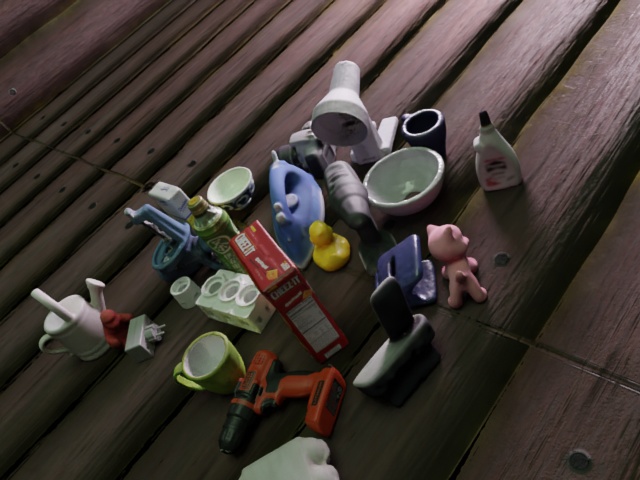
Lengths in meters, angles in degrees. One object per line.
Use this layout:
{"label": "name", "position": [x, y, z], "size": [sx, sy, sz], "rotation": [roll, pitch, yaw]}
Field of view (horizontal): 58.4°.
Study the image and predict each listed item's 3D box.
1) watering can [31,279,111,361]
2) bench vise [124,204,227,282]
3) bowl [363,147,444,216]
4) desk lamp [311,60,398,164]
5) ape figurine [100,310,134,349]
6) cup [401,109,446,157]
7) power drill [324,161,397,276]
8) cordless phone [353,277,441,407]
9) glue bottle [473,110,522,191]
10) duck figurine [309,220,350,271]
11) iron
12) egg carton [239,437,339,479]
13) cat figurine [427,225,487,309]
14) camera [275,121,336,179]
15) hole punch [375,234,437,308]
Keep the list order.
{"label": "watering can", "position": [-0.529, 0.160, 1.220], "size": [0.100, 0.195, 0.173], "rotation": [-2, 49, 31]}
{"label": "bench vise", "position": [-0.299, -0.016, 1.232], "size": [0.207, 0.220, 0.121], "rotation": [-30, 40, 2]}
{"label": "bowl", "position": [0.173, -0.103, 1.133], "size": [0.167, 0.075, 0.167], "rotation": [-17, 42, 17]}
{"label": "desk lamp", "position": [0.074, -0.266, 1.252], "size": [0.117, 0.214, 0.203], "rotation": [-6, 46, 28]}
{"label": "ape figurine", "position": [-0.431, 0.183, 1.214], "size": [0.075, 0.092, 0.078], "rotation": [24, 64, 45]}
{"label": "cup", "position": [0.218, -0.215, 1.201], "size": [0.092, 0.095, 0.117], "rotation": [-39, 41, -8]}
{"label": "power drill", "position": [0.074, -0.036, 1.023], "size": [0.075, 0.209, 0.229], "rotation": [-28, 40, 5]}
{"label": "cordless phone", "position": [0.092, 0.146, 0.847], "size": [0.093, 0.186, 0.148], "rotation": [23, 64, 44]}
{"label": "glue bottle", "position": [0.310, -0.163, 1.029], "size": [0.078, 0.174, 0.037], "rotation": [-14, 44, 21]}
{"label": "duck figurine", "position": [0.010, 0.004, 1.119], "size": [0.077, 0.086, 0.104], "rotation": [-28, 40, 5]}
{"label": "iron", "position": [-0.067, -0.071, 1.201], "size": [0.118, 0.142, 0.258], "rotation": [-21, 41, 13]}
{"label": "egg carton", "position": [-0.045, 0.352, 0.816], "size": [0.150, 0.070, 0.107], "rotation": [-32, 40, 1]}
{"label": "cat figurine", "position": [0.218, 0.029, 0.937], "size": [0.067, 0.118, 0.127], "rotation": [-21, 41, 13]}
{"label": "camera", "position": [-0.040, -0.219, 1.365], "size": [0.136, 0.101, 0.143], "rotation": [-9, 45, 25]}
{"label": "hole punch", "position": [0.139, 0.059, 0.978], "size": [0.101, 0.091, 0.108], "rotation": [-16, 43, 19]}
